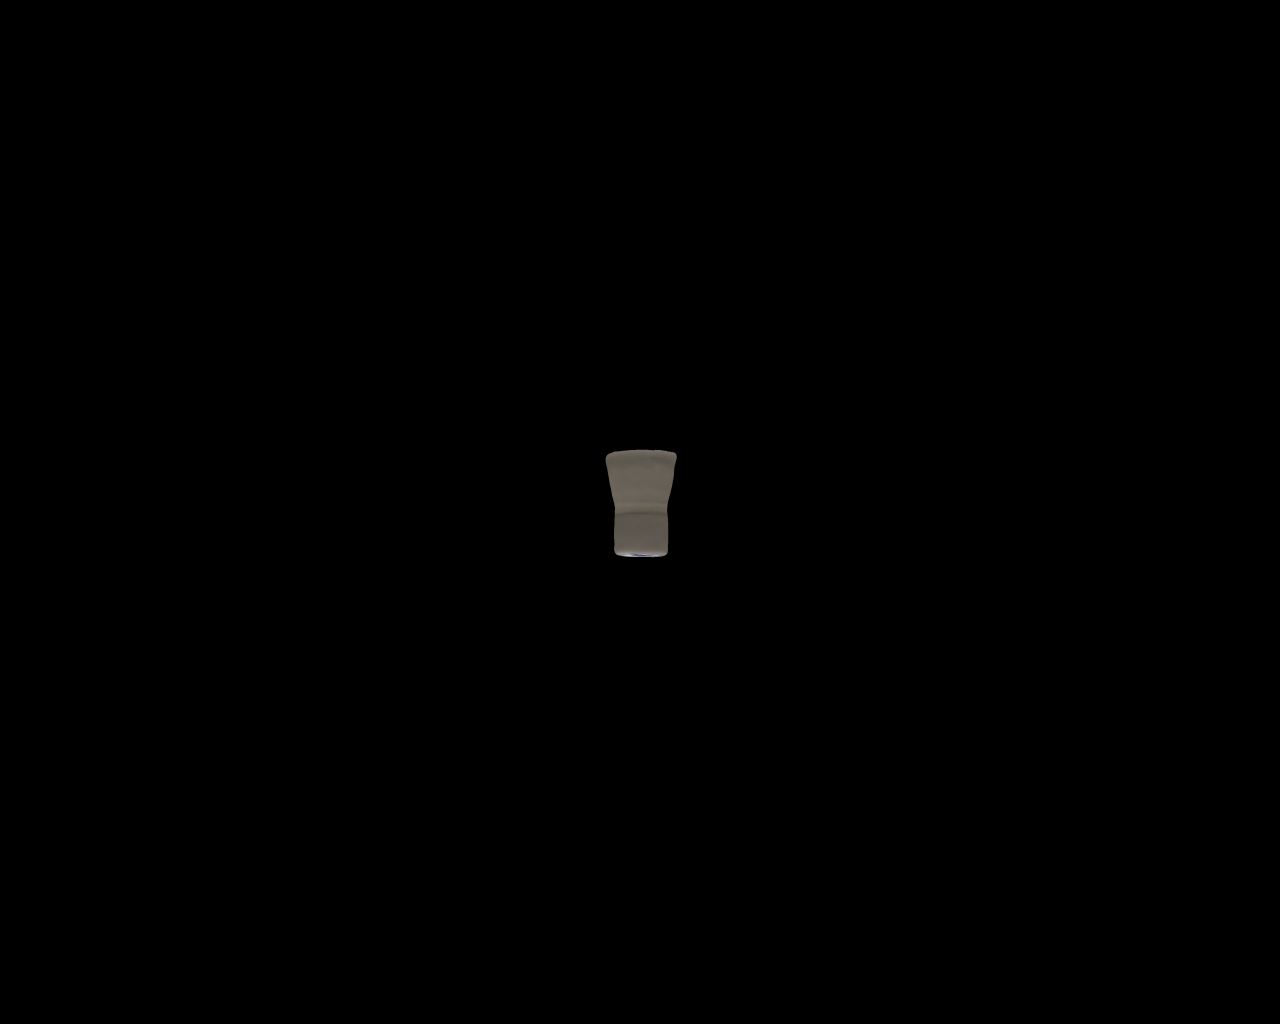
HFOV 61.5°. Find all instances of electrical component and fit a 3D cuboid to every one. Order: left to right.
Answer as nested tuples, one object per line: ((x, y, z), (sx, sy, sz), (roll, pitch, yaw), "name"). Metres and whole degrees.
((0.001, -0.003, 0.650), (0.044, 0.065, 0.044), (0, -7, 0), "electrical component")
